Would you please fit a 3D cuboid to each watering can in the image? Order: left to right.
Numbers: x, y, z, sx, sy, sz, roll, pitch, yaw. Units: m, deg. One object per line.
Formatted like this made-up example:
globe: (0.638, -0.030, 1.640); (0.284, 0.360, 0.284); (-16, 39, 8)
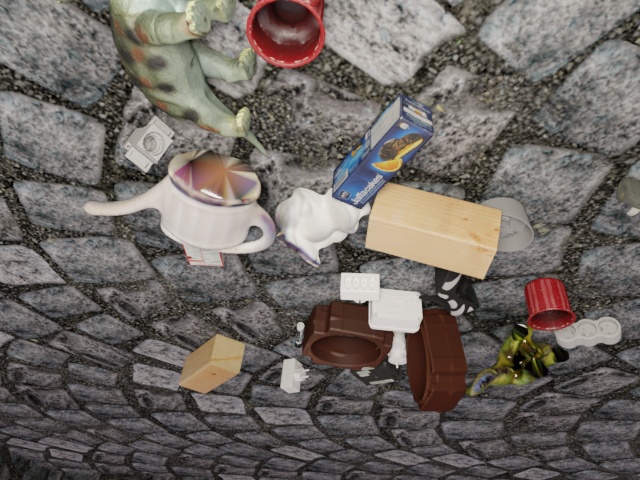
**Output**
watering can: (-0.238, -0.062, 0.898); (0.347, 0.106, 0.219); (14, -40, -11)

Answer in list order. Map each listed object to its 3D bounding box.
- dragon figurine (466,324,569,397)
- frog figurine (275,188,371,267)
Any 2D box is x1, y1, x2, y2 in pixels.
dragon figurine: (0.419, 0.303, 1.179); (0.413, 0.124, 0.237); (-16, -33, -32)
frog figurine: (0.003, -0.046, 0.919); (0.136, 0.159, 0.124); (43, 3, -26)
